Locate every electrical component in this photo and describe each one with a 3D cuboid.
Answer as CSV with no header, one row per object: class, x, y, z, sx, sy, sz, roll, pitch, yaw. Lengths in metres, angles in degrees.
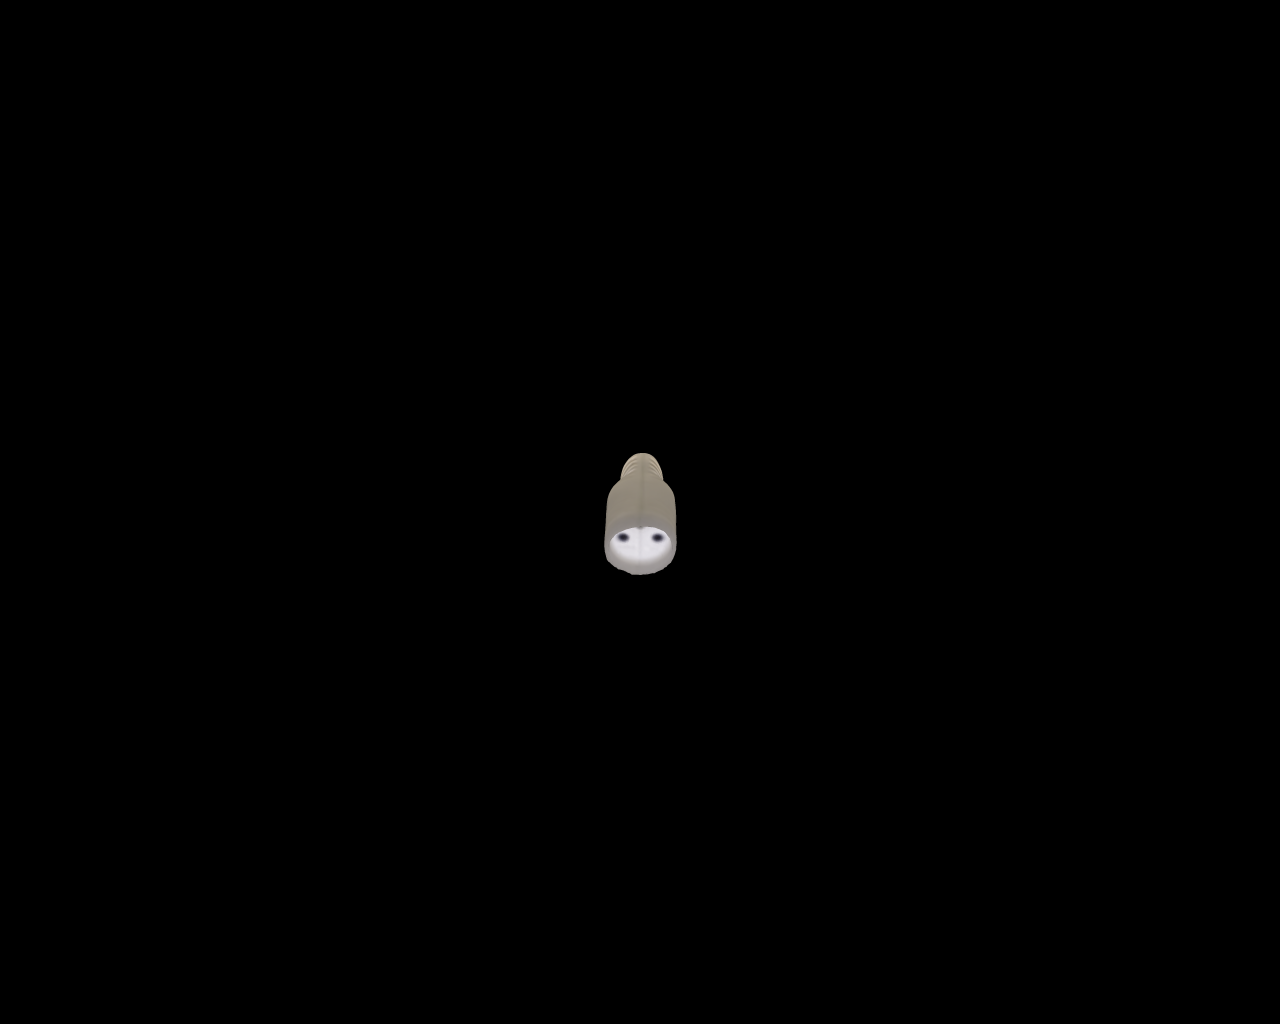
electrical component,0.001,-0.003,0.650,0.043,0.043,0.081,0,40,0
